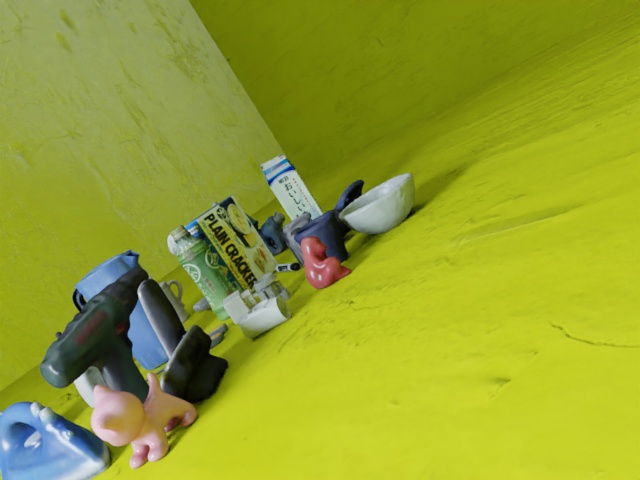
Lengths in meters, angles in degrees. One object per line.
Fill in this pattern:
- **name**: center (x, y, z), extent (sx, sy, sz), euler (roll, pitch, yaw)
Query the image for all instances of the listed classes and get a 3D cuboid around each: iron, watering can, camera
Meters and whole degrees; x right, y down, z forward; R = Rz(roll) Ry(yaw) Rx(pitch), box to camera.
- **iron**: center (-0.417, 0.296, 0.865), extent (0.257, 0.141, 0.119), euler (-24, 13, 41)
- **watering can**: center (-0.444, 0.155, 1.508), extent (0.100, 0.194, 0.173), euler (-27, 11, 30)
- **camera**: center (-0.005, -0.017, 1.250), extent (0.137, 0.101, 0.143), euler (-34, 10, -10)

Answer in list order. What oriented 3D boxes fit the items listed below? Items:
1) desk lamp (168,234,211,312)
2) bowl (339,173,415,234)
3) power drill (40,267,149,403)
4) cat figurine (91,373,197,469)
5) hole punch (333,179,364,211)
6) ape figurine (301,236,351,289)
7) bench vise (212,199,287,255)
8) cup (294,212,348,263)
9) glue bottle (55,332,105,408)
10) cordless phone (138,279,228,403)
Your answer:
- **desk lamp**: center (-0.289, 0.044, 1.510), extent (0.204, 0.213, 0.117), euler (-40, 12, -37)
- **bowl**: center (0.124, -0.059, 1.130), extent (0.167, 0.075, 0.167), euler (-31, 10, 6)
- **power drill**: center (-0.310, 0.180, 0.911), extent (0.075, 0.208, 0.230), euler (-24, 13, 39)
- **cat figurine**: center (-0.236, 0.222, 0.732), extent (0.067, 0.118, 0.128), euler (-27, 11, 30)
- **hole punch**: center (0.067, -0.078, 1.356), extent (0.101, 0.091, 0.109), euler (-24, 13, 41)
- **ape figurine**: center (0.000, 0.034, 1.003), extent (0.076, 0.092, 0.078), euler (-31, 10, 8)
- **bench vise**: center (-0.200, -0.045, 1.656), extent (0.207, 0.220, 0.121), euler (-31, 10, 8)
- **cup**: center (0.010, 0.004, 1.113), extent (0.091, 0.095, 0.118), euler (-31, 10, 8)
- **glue bottle**: center (-0.496, 0.262, 1.198), extent (0.037, 0.173, 0.078), euler (-28, 11, 23)
- **cordless phone**: center (-0.231, 0.154, 0.857), extent (0.094, 0.185, 0.147), euler (-32, 10, 5)
